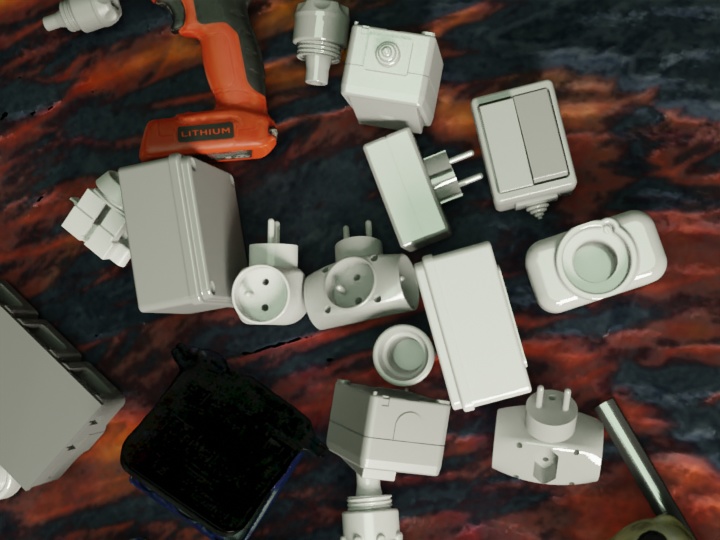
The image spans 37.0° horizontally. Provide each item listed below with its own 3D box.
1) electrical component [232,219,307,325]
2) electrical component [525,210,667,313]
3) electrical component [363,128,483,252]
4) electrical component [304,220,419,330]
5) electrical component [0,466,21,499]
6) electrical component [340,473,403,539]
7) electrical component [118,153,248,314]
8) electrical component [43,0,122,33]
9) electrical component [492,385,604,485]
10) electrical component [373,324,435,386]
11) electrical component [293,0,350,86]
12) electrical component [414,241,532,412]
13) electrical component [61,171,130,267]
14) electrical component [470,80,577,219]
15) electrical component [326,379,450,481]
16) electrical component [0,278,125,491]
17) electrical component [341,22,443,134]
[{"bbox_3d":[-0.065,0.002,0.809,0.043,0.077,0.079,0,87,9],"label":"electrical component"},{"bbox_3d":[0.170,-0.005,0.783,0.095,0.059,0.053,-19,84,7],"label":"electrical component"},{"bbox_3d":[0.054,-0.066,0.810,0.076,0.047,0.083,-21,84,7],"label":"electrical component"},{"bbox_3d":[0.000,0.000,0.814,0.077,0.044,0.079,-13,66,20],"label":"electrical component"},{"bbox_3d":[-0.292,0.160,0.841,0.043,0.062,0.043,-1,86,9],"label":"electrical component"},{"bbox_3d":[0.008,0.181,0.805,0.048,0.048,0.062,-5,79,8],"label":"electrical component"},{"bbox_3d":[-0.129,-0.024,0.805,0.056,0.109,0.108,-11,85,10],"label":"electrical component"},{"bbox_3d":[-0.226,-0.208,0.868,0.061,0.035,0.035,-16,84,9],"label":"electrical component"},{"bbox_3d":[0.137,0.114,0.777,0.077,0.043,0.079,6,128,9],"label":"electrical component"},{"bbox_3d":[0.036,0.063,0.796,0.044,0.065,0.044,-1,86,9],"label":"electrical component"},{"bbox_3d":[-0.031,-0.175,0.832,0.043,0.043,0.062,5,89,9],"label":"electrical component"},{"bbox_3d":[0.081,0.041,0.769,0.056,0.109,0.108,-16,84,5],"label":"electrical component"},{"bbox_3d":[-0.196,-0.044,0.849,0.066,0.048,0.055,38,100,9],"label":"electrical component"},{"bbox_3d":[0.122,-0.085,0.794,0.062,0.061,0.096,-13,84,8],"label":"electrical component"},{"bbox_3d":[0.016,0.117,0.785,0.062,0.096,0.061,10,88,-20],"label":"electrical component"},{"bbox_3d":[-0.271,0.085,0.843,0.150,0.062,0.089,42,93,9],"label":"electrical component"},{"bbox_3d":[0.023,-0.141,0.794,0.062,0.096,0.061,10,88,9],"label":"electrical component"}]
